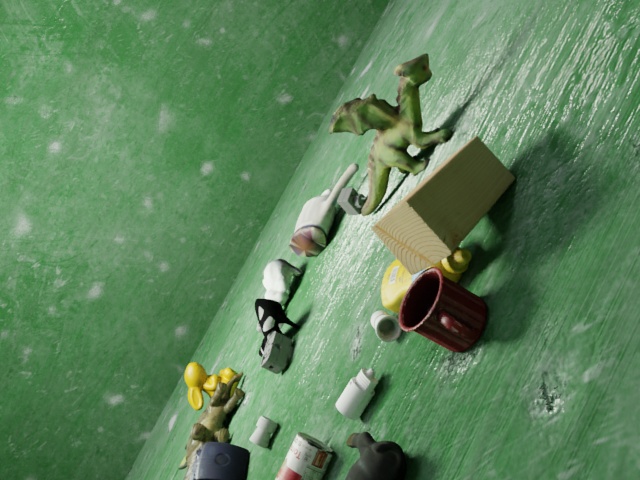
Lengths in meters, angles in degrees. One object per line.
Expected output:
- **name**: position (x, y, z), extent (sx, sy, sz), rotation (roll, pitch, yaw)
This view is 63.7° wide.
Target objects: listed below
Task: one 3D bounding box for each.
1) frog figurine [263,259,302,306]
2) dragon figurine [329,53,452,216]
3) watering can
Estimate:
- **frog figurine**: position (-0.141, 0.145, 1.648), extent (0.137, 0.121, 0.162), rotation (3, 51, 55)
- **dragon figurine**: position (0.132, -0.231, 1.161), extent (0.403, 0.241, 0.125), rotation (-50, 21, 31)
- **watering can**: position (0.005, -0.080, 1.593), extent (0.341, 0.103, 0.230), rotation (-47, 19, 47)
